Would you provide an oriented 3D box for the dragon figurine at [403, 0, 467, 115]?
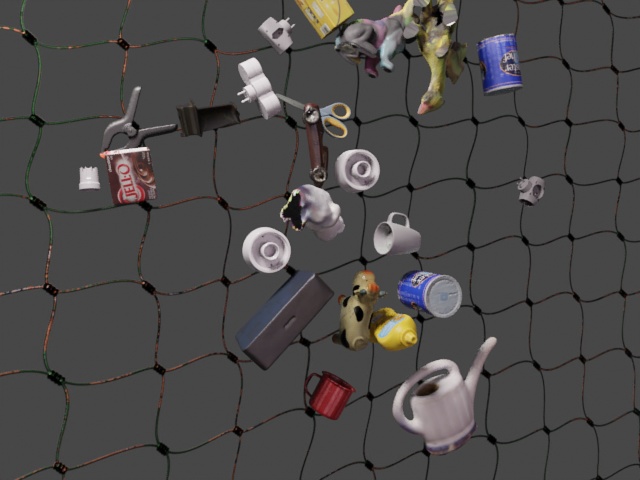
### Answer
[{"bbox_3d":[0.321,-0.516,1.310,0.123,0.413,0.240,16,-8,30],"label":"dragon figurine"}]

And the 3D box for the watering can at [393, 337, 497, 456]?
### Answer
[{"bbox_3d":[0.348,0.407,1.333,0.350,0.223,0.104,-22,8,-19],"label":"watering can"}]

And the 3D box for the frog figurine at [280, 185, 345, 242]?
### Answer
[{"bbox_3d":[0.004,-0.060,1.200,0.159,0.123,0.137,11,-6,-35],"label":"frog figurine"}]
